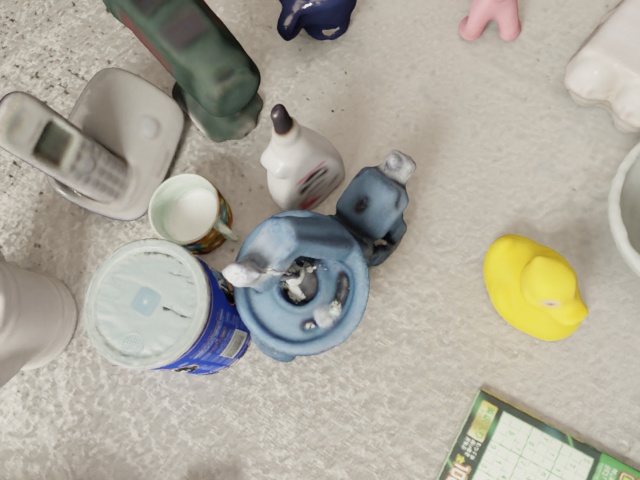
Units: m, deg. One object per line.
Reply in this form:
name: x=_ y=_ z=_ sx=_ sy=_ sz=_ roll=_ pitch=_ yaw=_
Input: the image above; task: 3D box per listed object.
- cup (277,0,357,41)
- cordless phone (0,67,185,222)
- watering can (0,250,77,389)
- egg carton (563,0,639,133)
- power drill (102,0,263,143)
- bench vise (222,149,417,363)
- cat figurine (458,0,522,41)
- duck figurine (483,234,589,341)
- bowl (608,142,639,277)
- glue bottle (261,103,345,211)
cup: x=-0.004 y=-0.241 z=0.594 sx=0.091 sy=0.095 sz=0.118 roll=24 pitch=80 yaw=14
cordless phone: x=-0.216 y=-0.109 z=0.545 sx=0.094 sy=0.185 sz=0.148 roll=15 pitch=78 yaw=13
watering can: x=-0.311 y=0.068 z=0.507 sx=0.101 sy=0.194 sz=0.172 roll=-37 pitch=73 yaw=-2
egg carton: x=0.309 y=-0.178 z=0.542 sx=0.107 sy=0.069 sz=0.150 roll=39 pitch=84 yaw=16
power drill: x=-0.133 y=-0.186 z=0.540 sx=0.075 sy=0.208 sz=0.229 roll=-42 pitch=73 yaw=-4
bench vise: x=-0.007 y=-0.002 z=0.465 sx=0.121 sy=0.220 sz=0.207 roll=20 pitch=79 yaw=14
cat figurine: x=0.173 y=-0.282 z=0.566 sx=0.067 sy=0.118 sz=0.128 roll=-2 pitch=75 yaw=9
duck figurine: x=0.189 y=0.035 z=0.495 sx=0.077 sy=0.086 sz=0.104 roll=-35 pitch=73 yaw=-1
bowl: x=0.327 y=-0.015 z=0.493 sx=0.167 sy=0.075 sz=0.167 roll=-2 pitch=75 yaw=8
glue bottle: x=-0.021 y=-0.075 z=0.511 sx=0.078 sy=0.173 sz=0.037 roll=-45 pitch=73 yaw=-4
